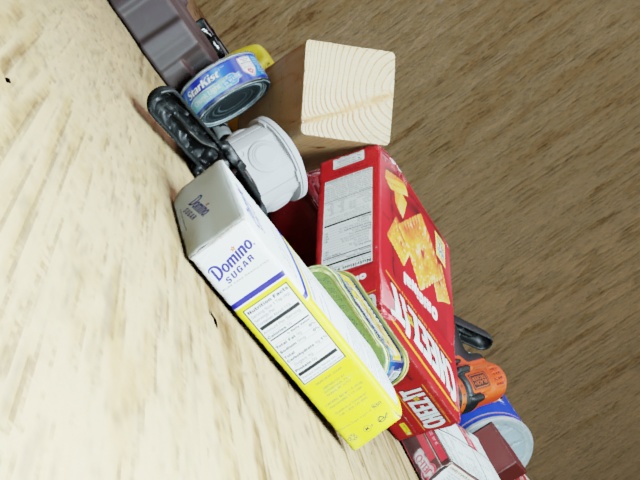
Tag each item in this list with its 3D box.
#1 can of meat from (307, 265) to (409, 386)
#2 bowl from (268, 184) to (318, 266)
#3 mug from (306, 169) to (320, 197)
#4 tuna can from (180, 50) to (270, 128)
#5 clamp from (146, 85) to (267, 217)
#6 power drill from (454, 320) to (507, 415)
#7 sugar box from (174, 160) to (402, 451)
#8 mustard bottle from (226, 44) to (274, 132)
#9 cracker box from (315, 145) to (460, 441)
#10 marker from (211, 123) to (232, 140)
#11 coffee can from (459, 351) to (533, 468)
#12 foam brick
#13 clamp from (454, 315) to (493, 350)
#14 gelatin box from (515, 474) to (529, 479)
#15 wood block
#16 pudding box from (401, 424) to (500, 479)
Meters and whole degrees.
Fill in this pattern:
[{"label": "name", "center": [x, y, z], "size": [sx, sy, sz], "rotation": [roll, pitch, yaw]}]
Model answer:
[{"label": "can of meat", "center": [0.016, 0.069, 0.789], "size": [0.102, 0.057, 0.084], "rotation": [56, 6, 13]}, {"label": "bowl", "center": [-0.007, 0.001, 1.084], "size": [0.162, 0.055, 0.162], "rotation": [56, 3, -6]}, {"label": "mug", "center": [0.004, -0.029, 1.223], "size": [0.117, 0.093, 0.081], "rotation": [65, 1, -49]}, {"label": "tuna can", "center": [-0.091, -0.143, 1.028], "size": [0.034, 0.086, 0.086], "rotation": [58, 4, 8]}, {"label": "clamp", "center": [-0.071, -0.047, 0.803], "size": [0.120, 0.039, 0.171], "rotation": [58, 4, 10]}, {"label": "power drill", "center": [0.109, 0.105, 1.145], "size": [0.184, 0.057, 0.188], "rotation": [-3, 63, -52]}, {"label": "sugar box", "center": [-0.020, 0.041, 0.656], "size": [0.176, 0.048, 0.093], "rotation": [50, 6, -27]}, {"label": "mustard bottle", "center": [-0.068, -0.149, 1.295], "size": [0.058, 0.096, 0.191], "rotation": [56, 3, 36]}, {"label": "cracker box", "center": [0.063, 0.044, 0.960], "size": [0.164, 0.072, 0.213], "rotation": [53, 27, -38]}, {"label": "marker", "center": [-0.110, -0.125, 1.146], "size": [0.020, 0.020, 0.121], "rotation": [52, 5, -44]}, {"label": "coffee can", "center": [0.175, 0.210, 1.255], "size": [0.102, 0.103, 0.140], "rotation": [54, 4, -32]}, {"label": "foam brick", "center": [0.161, 0.230, 1.087], "size": [0.051, 0.078, 0.053], "rotation": [60, 6, 31]}, {"label": "clamp", "center": [0.096, 0.086, 1.243], "size": [0.210, 0.036, 0.164], "rotation": [42, 34, 6]}, {"label": "gelatin box", "center": [0.198, 0.290, 1.081], "size": [0.030, 0.073, 0.089], "rotation": [51, 7, -42]}, {"label": "wood block", "center": [-0.010, -0.127, 1.065], "size": [0.206, 0.090, 0.090], "rotation": [171, -77, -68]}, {"label": "pudding box", "center": [0.121, 0.203, 0.980], "size": [0.113, 0.039, 0.090], "rotation": [37, 17, -36]}]
